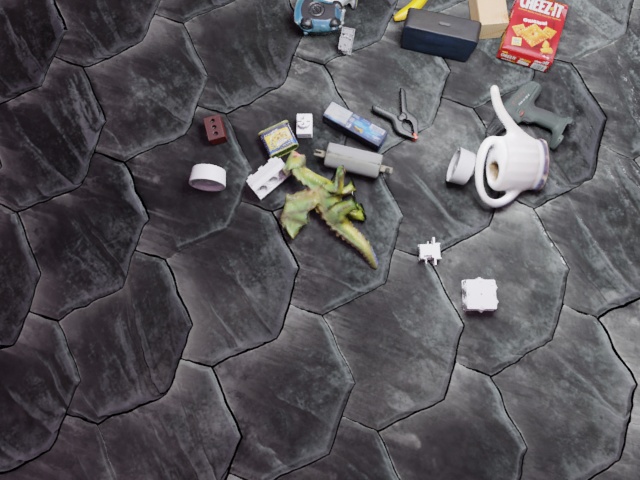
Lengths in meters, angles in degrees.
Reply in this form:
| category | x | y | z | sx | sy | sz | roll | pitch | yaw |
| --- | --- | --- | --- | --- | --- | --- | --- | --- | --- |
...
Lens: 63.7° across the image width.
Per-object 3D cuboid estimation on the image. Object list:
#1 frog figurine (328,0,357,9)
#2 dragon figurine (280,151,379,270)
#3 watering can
| category | x | y | z | sx | sy | sz | roll | pitch | yaw |
| --- | --- | --- | --- | --- | --- | --- | --- | --- | --- |
| frog figurine | 0.041 | -0.809 | 1.655 | 0.160 | 0.123 | 0.136 | -6 | 99 | -11 |
| dragon figurine | 0.005 | -0.076 | 1.518 | 0.242 | 0.122 | 0.410 | -17 | 92 | 8 |
| watering can | 0.558 | -0.262 | 1.487 | 0.224 | 0.105 | 0.344 | 0 | 104 | -16 |
